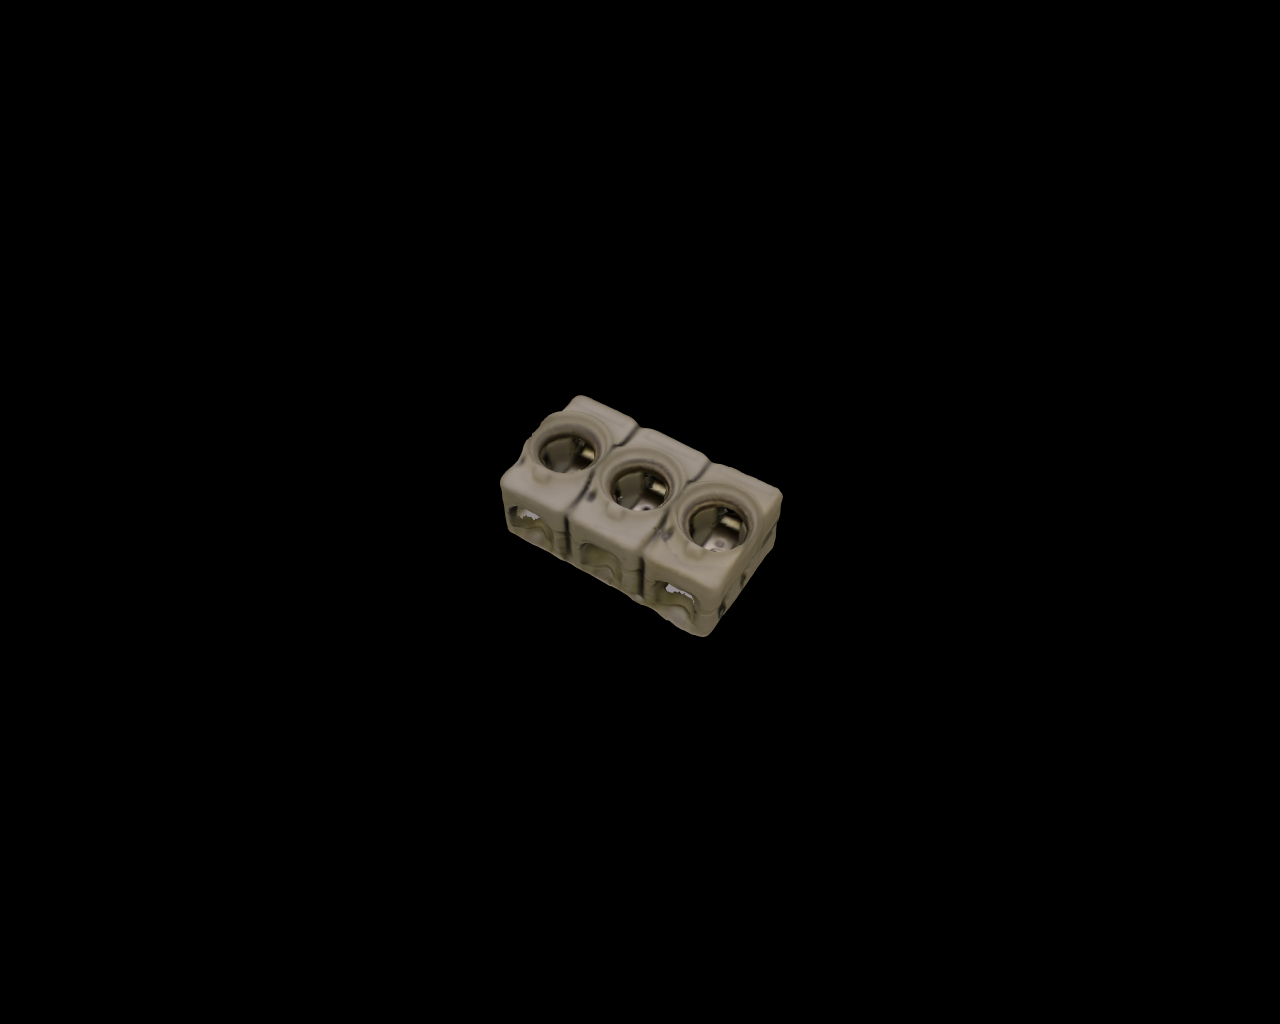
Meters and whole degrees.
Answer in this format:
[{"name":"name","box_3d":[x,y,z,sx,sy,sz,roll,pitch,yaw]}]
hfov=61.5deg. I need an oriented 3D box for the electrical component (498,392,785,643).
[{"name":"electrical component","box_3d":[0.001,-0.003,0.650,0.150,0.090,0.061,27,-33,19]}]
